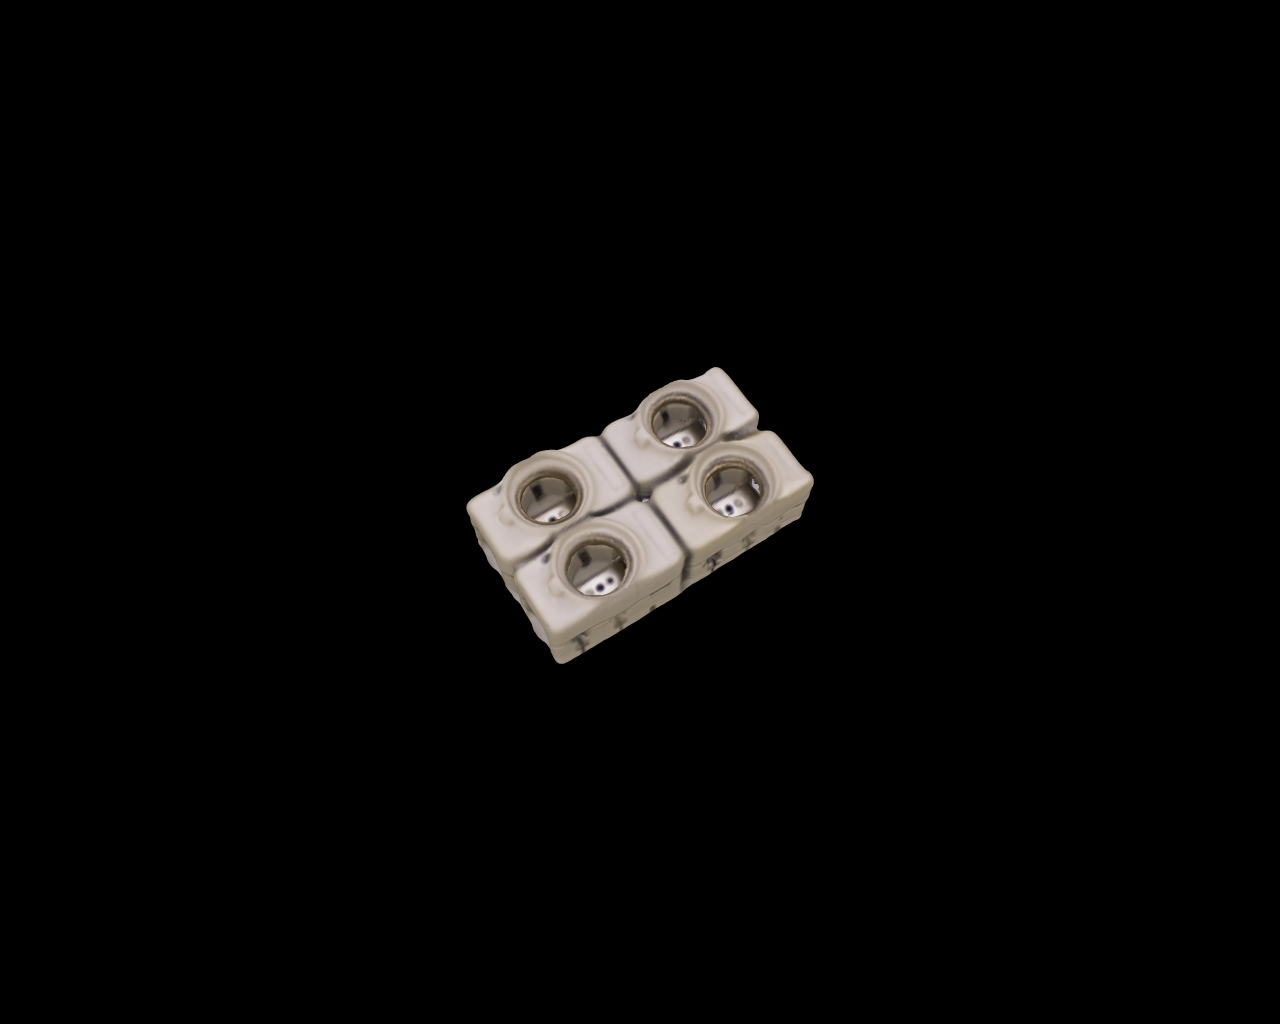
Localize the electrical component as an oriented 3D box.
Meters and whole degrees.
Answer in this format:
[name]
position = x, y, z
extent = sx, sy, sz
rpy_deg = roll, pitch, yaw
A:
[electrical component]
position = 0.001, -0.003, 0.650
extent = 0.186, 0.105, 0.060
rpy_deg = -30, -23, -14
